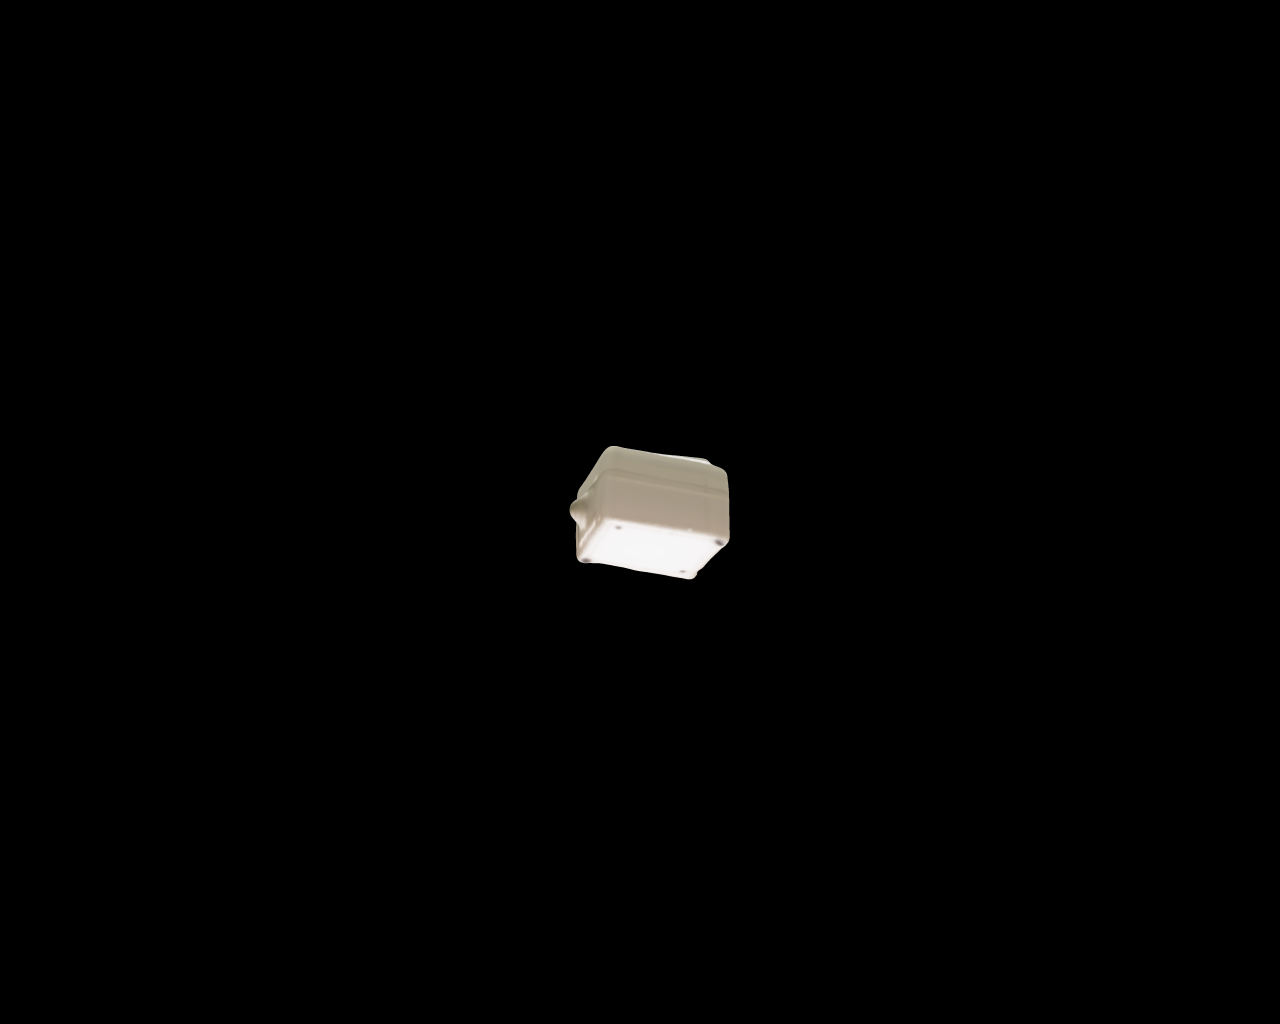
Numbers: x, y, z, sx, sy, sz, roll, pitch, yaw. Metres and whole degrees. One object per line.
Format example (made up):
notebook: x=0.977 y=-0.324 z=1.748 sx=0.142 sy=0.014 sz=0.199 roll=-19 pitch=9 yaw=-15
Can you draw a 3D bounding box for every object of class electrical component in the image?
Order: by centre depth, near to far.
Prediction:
electrical component: x=0.001 y=-0.003 z=0.650 sx=0.096 sy=0.061 sz=0.061 roll=11 pitch=-32 yaw=-18
